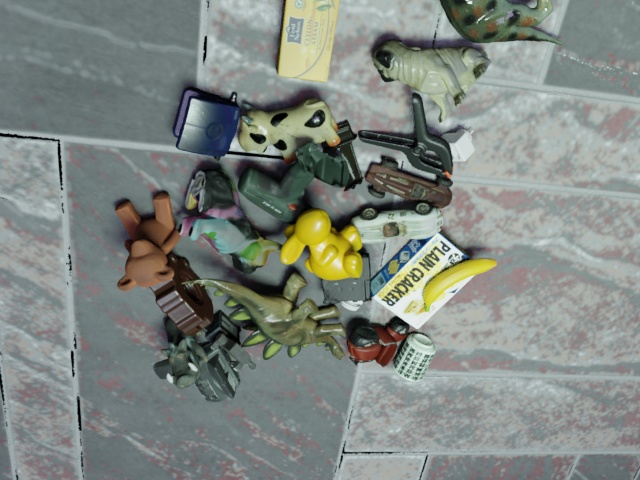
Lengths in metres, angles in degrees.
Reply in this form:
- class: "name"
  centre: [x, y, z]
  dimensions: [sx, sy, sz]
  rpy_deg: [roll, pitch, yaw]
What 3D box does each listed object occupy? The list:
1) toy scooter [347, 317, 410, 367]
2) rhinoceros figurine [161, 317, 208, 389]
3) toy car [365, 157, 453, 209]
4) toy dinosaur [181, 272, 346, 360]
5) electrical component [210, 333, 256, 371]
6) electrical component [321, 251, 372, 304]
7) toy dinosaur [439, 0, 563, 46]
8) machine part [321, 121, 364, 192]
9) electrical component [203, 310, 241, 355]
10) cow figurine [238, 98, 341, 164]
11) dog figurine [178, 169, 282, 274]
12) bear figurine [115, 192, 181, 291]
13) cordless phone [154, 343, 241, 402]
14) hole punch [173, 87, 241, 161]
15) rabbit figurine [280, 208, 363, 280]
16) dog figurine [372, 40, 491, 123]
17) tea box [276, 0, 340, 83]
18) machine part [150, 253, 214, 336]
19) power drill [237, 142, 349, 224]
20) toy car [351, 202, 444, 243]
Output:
- class: "toy scooter"
  centre: [0.136, 0.265, 1.323]
  dimensions: [0.184, 0.075, 0.135]
  rpy_deg: [-8, 127, -33]
- class: "rhinoceros figurine"
  centre: [-0.303, 0.245, 1.197]
  dimensions: [0.073, 0.190, 0.112]
  rpy_deg: [-22, 136, -2]
- class: "toy car"
  centre: [0.197, -0.114, 1.168]
  dimensions: [0.202, 0.053, 0.089]
  rpy_deg: [17, 116, -17]
- class: "toy dinosaur"
  centre: [-0.094, 0.175, 1.214]
  dimensions: [0.198, 0.105, 0.470]
  rpy_deg: [-37, 128, 13]
- class: "electrical component"
  centre: [-0.197, 0.253, 1.201]
  dimensions: [0.045, 0.078, 0.102]
  rpy_deg: [-48, 124, -17]
- class: "electrical component"
  centre: [0.058, 0.074, 1.213]
  dimensions: [0.115, 0.058, 0.134]
  rpy_deg: [-5, 98, 6]
- class: "toy dinosaur"
  centre: [0.289, -0.445, 0.987]
  dimensions: [0.192, 0.131, 0.404]
  rpy_deg: [-35, 121, 23]
- class: "machine part"
  centre: [0.051, -0.171, 1.120]
  dimensions: [0.084, 0.039, 0.138]
  rpy_deg: [-21, 106, -3]
- class: "electrical component"
  centre: [-0.239, 0.202, 1.246]
  dimensions: [0.048, 0.075, 0.119]
  rpy_deg: [-38, 112, 10]
- class: "cow figurine"
  centre: [-0.071, -0.219, 1.049]
  dimensions: [0.195, 0.085, 0.127]
  rpy_deg: [-17, 127, 15]
- class: "dog figurine"
  centre: [-0.173, -0.033, 1.119]
  dimensions: [0.219, 0.109, 0.191]
  rpy_deg: [19, 81, -35]
- class: "bear figurine"
  centre: [-0.347, 0.005, 1.062]
  dimensions: [0.120, 0.196, 0.131]
  rpy_deg: [-13, 117, 1]
- class: "cordless phone"
  centre: [-0.303, 0.335, 1.310]
  dimensions: [0.184, 0.089, 0.146]
  rpy_deg: [-15, 119, 12]
- class: "hole punch"
  centre: [-0.217, -0.221, 1.032]
  dimensions: [0.116, 0.092, 0.142]
  rpy_deg: [14, 110, -19]
- class: "rabbit figurine"
  centre: [-0.002, -0.003, 1.105]
  dimensions: [0.163, 0.122, 0.173]
  rpy_deg: [-4, 144, 22]
- class: "dog figurine"
  centre: [0.216, -0.348, 1.040]
  dimensions: [0.190, 0.121, 0.172]
  rpy_deg: [39, 63, -1]
- class: "tea box"
  centre: [-0.024, -0.385, 0.990]
  dimensions: [0.098, 0.068, 0.169]
  rpy_deg: [3, 117, -11]
- class: "machine part"
  centre: [-0.291, 0.113, 1.141]
  dimensions: [0.056, 0.179, 0.179]
  rpy_deg: [-31, 117, 5]
- class: "power drill"
  centre: [-0.033, -0.101, 1.081]
  dimensions: [0.232, 0.086, 0.207]
  rpy_deg: [24, 151, -28]
- class: "toy car"
  centre: [0.168, -0.034, 1.174]
  dimensions: [0.202, 0.056, 0.073]
  rpy_deg: [-5, 140, 10]
